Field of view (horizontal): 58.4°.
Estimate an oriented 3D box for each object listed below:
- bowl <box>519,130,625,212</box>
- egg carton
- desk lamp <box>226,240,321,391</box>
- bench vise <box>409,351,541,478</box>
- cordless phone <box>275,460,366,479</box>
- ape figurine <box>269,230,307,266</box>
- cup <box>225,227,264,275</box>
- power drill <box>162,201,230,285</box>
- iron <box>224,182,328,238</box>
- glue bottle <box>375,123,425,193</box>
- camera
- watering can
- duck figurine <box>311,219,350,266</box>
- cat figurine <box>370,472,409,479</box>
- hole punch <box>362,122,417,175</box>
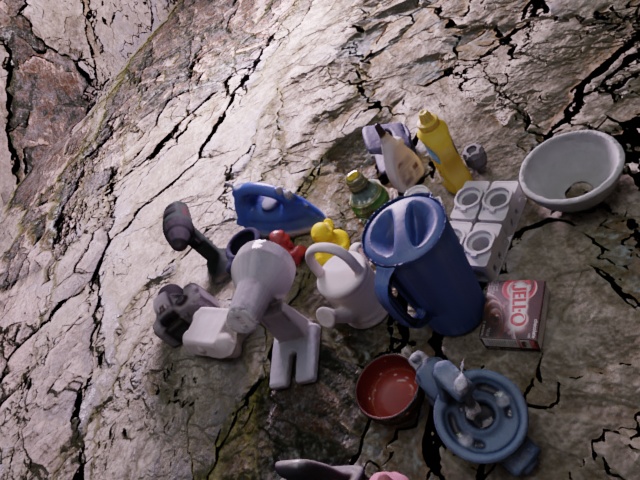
[{"bbox_3d":[0.433,-0.104,0.979,0.167,0.075,0.167,-21,43,21],"label":"bowl"},{"bbox_3d":[-0.219,0.197,1.206,0.149,0.070,0.107,-2,52,36],"label":"egg carton"},{"bbox_3d":[-0.087,0.133,1.051,0.117,0.214,0.203,-20,44,23],"label":"desk lamp"},{"bbox_3d":[0.176,0.213,0.766,0.206,0.220,0.121,13,62,44],"label":"bench vise"},{"bbox_3d":[-0.029,0.349,0.826,0.147,0.186,0.094,-18,44,24],"label":"cordless phone"},{"bbox_3d":[-0.076,0.013,1.250,0.076,0.092,0.077,-38,40,2],"label":"ape figurine"},{"bbox_3d":[-0.155,0.044,1.281,0.091,0.095,0.118,5,56,40],"label":"cup"},{"bbox_3d":[-0.285,0.007,1.326,0.075,0.209,0.229,-39,40,1],"label":"power drill"},{"bbox_3d":[-0.106,-0.087,1.329,0.257,0.142,0.119,5,56,40],"label":"iron"},{"bbox_3d":[0.155,-0.178,1.186,0.078,0.174,0.037,-48,40,-10],"label":"glue bottle"},{"bbox_3d":[-0.324,0.145,1.312,0.143,0.101,0.136,-39,39,1],"label":"camera"},{"bbox_3d":[0.045,0.076,1.018,0.100,0.195,0.173,-22,43,20],"label":"watering can"},{"bbox_3d":[0.011,0.004,1.196,0.077,0.086,0.105,0,54,38],"label":"duck figurine"},{"bbox_3d":[0.118,0.347,0.767,0.127,0.118,0.067,-9,49,32],"label":"cat figurine"},{"bbox_3d":[0.156,-0.222,1.291,0.101,0.091,0.108,-27,41,15],"label":"hole punch"}]
